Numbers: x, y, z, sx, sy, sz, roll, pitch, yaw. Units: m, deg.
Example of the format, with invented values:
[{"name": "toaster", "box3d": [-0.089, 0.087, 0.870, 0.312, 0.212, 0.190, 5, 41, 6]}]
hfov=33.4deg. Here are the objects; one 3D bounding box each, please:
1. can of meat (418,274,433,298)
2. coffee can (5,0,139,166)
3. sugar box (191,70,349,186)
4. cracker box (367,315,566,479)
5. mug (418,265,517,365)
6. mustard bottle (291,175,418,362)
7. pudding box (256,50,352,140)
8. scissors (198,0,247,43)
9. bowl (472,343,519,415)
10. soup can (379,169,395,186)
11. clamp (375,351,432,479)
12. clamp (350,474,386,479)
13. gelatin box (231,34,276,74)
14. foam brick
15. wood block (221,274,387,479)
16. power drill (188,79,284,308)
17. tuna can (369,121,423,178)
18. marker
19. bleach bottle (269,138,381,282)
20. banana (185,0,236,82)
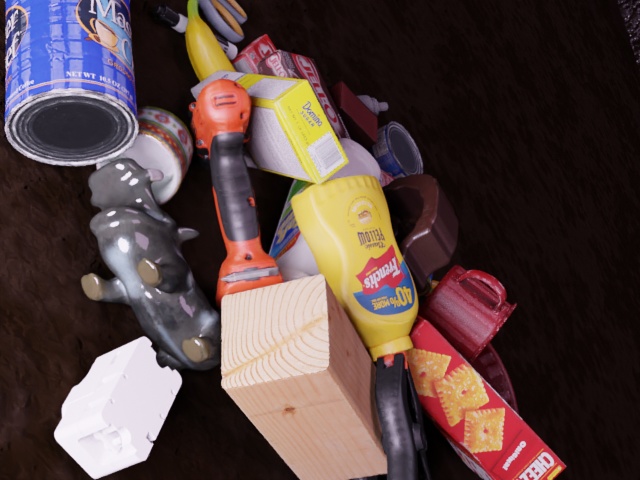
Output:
[{"name": "can of meat", "box3d": [0.082, 0.028, 1.210, 0.057, 0.102, 0.084, 48, 34, -30]}, {"name": "coffee can", "box3d": [-0.201, -0.146, 0.861, 0.102, 0.103, 0.140, 28, 45, -49]}, {"name": "sugar box", "box3d": [-0.051, -0.111, 1.021, 0.048, 0.176, 0.093, -37, 118, -18]}, {"name": "cracker box", "box3d": [0.135, 0.166, 1.111, 0.213, 0.072, 0.164, 47, -4, -11]}, {"name": "mug", "box3d": [0.161, 0.075, 1.171, 0.081, 0.117, 0.093, 38, 51, 8]}, {"name": "mustard bottle", "box3d": [0.043, 0.037, 1.001, 0.096, 0.058, 0.191, -11, 78, -44]}, {"name": "pudding box", "box3d": [-0.016, -0.150, 1.177, 0.089, 0.039, 0.113, -7, 72, -65]}, {"name": "scissors", "box3d": [-0.144, -0.279, 1.150, 0.201, 0.016, 0.096, 30, 31, -46]}, {"name": "bowl", "box3d": [0.179, 0.187, 1.296, 0.162, 0.055, 0.162, 40, 37, -39]}, {"name": "soup can", "box3d": [0.041, -0.065, 1.250, 0.102, 0.069, 0.068, 32, 42, -45]}, {"name": "clamp", "box3d": [0.072, 0.179, 0.920, 0.120, 0.039, 0.171, 46, 30, -72]}, {"name": "clamp", "box3d": [0.049, 0.218, 1.062, 0.164, 0.036, 0.210, 51, 31, -37]}, {"name": "gelatin box", "box3d": [-0.058, -0.182, 1.214, 0.089, 0.030, 0.073, 57, 29, -14]}, {"name": "foam brick", "box3d": [0.028, -0.146, 1.311, 0.078, 0.053, 0.051, 40, 36, -36]}, {"name": "wood block", "box3d": [-0.005, 0.128, 0.922, 0.206, 0.091, 0.090, 62, 20, -52]}, {"name": "power drill", "box3d": [-0.083, -0.036, 0.967, 0.184, 0.057, 0.187, 128, -50, -77]}, {"name": "tuna can", "box3d": [0.102, -0.113, 1.429, 0.086, 0.034, 0.086, 40, 37, -38]}, {"name": "marker", "box3d": [-0.132, -0.220, 1.130, 0.120, 0.020, 0.020, 22, 49, -52]}, {"name": "bleach bottle", "box3d": [-0.007, 0.001, 1.076, 0.068, 0.103, 0.250, 41, 35, -17]}, {"name": "banana", "box3d": [-0.086, -0.161, 1.128, 0.197, 0.037, 0.069, 54, 46, -31]}]
